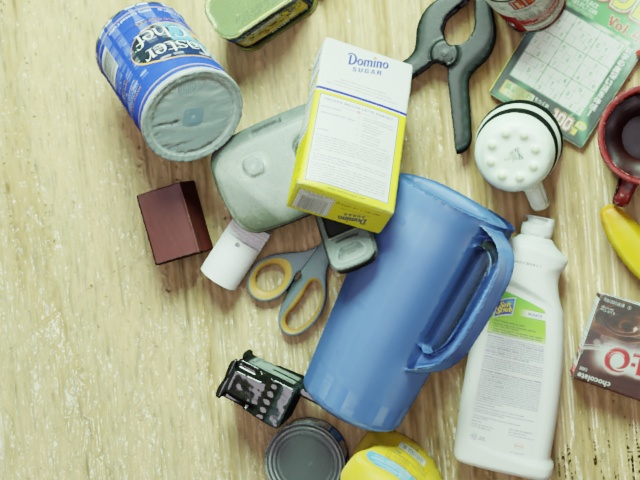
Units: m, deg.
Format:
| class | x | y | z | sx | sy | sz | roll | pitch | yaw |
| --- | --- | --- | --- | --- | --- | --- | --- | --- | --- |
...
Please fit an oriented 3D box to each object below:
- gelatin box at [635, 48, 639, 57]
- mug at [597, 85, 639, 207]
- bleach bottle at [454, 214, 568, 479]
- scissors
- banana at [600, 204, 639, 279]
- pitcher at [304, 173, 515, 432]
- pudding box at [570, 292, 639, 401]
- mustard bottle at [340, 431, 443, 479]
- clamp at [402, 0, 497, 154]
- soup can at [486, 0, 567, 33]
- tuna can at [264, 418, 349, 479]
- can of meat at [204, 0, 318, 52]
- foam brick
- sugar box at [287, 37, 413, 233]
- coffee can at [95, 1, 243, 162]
| class | x | y | z | sx | sy | sz | roll | pitch | yaw |
| --- | --- | --- | --- | --- | --- | --- | --- | --- | --- |
| gelatin box | 0.358 | -0.189 | 1.013 | 0.073 | 0.030 | 0.089 | 38 | 99 | -4 |
| mug | 0.304 | -0.087 | 1.010 | 0.093 | 0.081 | 0.117 | 18 | 97 | 9 |
| bleach bottle | 0.201 | 0.102 | 1.054 | 0.102 | 0.068 | 0.251 | 11 | 93 | 10 |
| scissors | -0.007 | 0.001 | 1.111 | 0.096 | 0.016 | 0.202 | 25 | 98 | 9 |
| banana | 0.352 | 0.034 | 1.024 | 0.198 | 0.037 | 0.070 | 28 | 125 | 15 |
| pitcher | 0.084 | 0.065 | 1.035 | 0.145 | 0.149 | 0.243 | 26 | 101 | 5 |
| pudding box | 0.313 | 0.109 | 1.043 | 0.113 | 0.039 | 0.090 | 18 | 97 | 9 |
| mustard bottle | 0.067 | 0.240 | 1.022 | 0.096 | 0.191 | 0.058 | 39 | 100 | 6 |
| clamp | 0.114 | -0.182 | 1.064 | 0.120 | 0.039 | 0.171 | 17 | 94 | 5 |
| soup can | 0.188 | -0.241 | 1.005 | 0.069 | 0.102 | 0.068 | -3 | 83 | 25 |
| tuna can | -0.013 | 0.230 | 1.117 | 0.086 | 0.033 | 0.086 | 1 | 94 | 11 |
| can of meat | -0.060 | -0.238 | 1.071 | 0.102 | 0.084 | 0.057 | -32 | 88 | 11 |
| foam brick | -0.152 | -0.018 | 1.119 | 0.051 | 0.053 | 0.078 | -15 | 90 | 12 |
| sugar box | 0.030 | -0.099 | 0.991 | 0.093 | 0.048 | 0.176 | 17 | 55 | -10 |
| coffee can | -0.151 | -0.157 | 1.052 | 0.103 | 0.102 | 0.140 | -46 | 48 | 10 |
